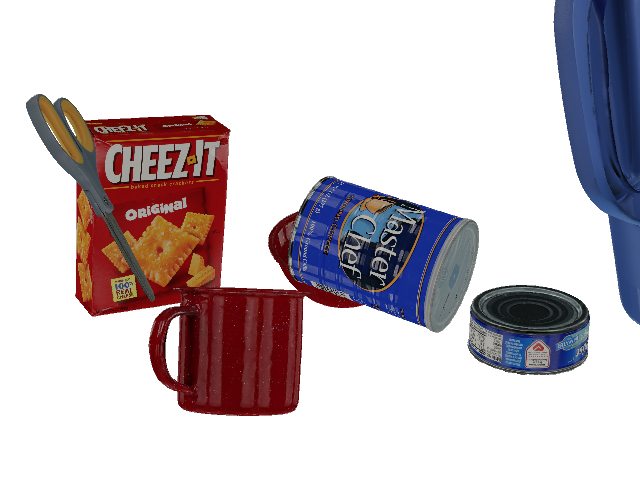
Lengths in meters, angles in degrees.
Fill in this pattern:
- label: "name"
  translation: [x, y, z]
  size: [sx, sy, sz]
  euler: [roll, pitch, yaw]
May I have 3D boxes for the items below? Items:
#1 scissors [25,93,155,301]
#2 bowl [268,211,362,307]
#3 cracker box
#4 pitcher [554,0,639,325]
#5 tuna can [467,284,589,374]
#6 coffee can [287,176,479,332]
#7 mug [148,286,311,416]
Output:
- label: "scissors"
  translation: [-0.195, -0.046, 0.947]
  size: [0.016, 0.201, 0.096]
  euler: [-25, 23, 12]
- label: "bowl"
  translation: [0.023, 0.025, 1.162]
  size: [0.162, 0.055, 0.162]
  euler: [3, 32, -2]
- label: "cracker box"
  translation: [-0.193, -0.030, 1.224]
  size: [0.163, 0.214, 0.072]
  euler: [-7, 24, -29]
- label: "pitcher"
  translation: [0.206, -0.066, 0.587]
  size: [0.149, 0.243, 0.145]
  euler: [-7, 22, 10]
- label: "tuna can"
  translation: [0.150, 0.063, 0.768]
  size: [0.086, 0.034, 0.086]
  euler: [-1, 20, 0]
- label: "coffee can"
  translation: [0.057, 0.011, 0.950]
  size: [0.140, 0.103, 0.102]
  euler: [19, 8, 23]
- label: "mug"
  translation: [-0.062, 0.072, 0.707]
  size: [0.093, 0.081, 0.117]
  euler: [-1, -5, 44]
